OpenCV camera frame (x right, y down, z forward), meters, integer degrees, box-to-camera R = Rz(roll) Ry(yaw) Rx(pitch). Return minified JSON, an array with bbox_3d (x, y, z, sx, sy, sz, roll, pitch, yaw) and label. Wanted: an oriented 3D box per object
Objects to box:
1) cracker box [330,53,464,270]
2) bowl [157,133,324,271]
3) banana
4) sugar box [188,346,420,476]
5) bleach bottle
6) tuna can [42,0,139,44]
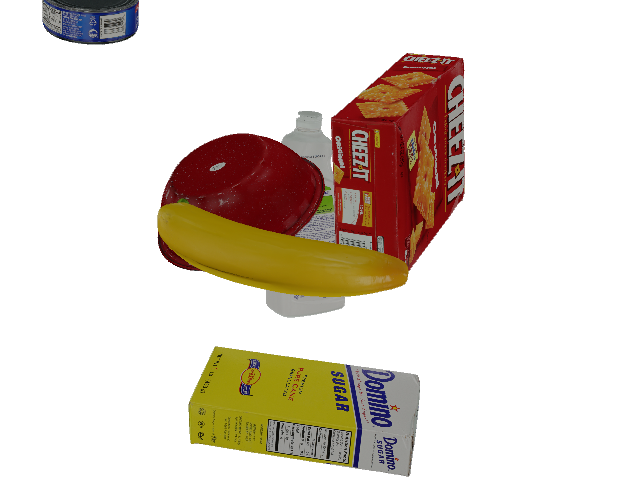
[{"bbox_3d":[0.082,-0.075,1.043,0.072,0.164,0.213,8,28,22],"label":"cracker box"},{"bbox_3d":[-0.080,-0.046,0.944,0.162,0.055,0.162,-16,37,12],"label":"bowl"},{"bbox_3d":[-0.041,0.003,0.700,0.198,0.037,0.069,18,36,31],"label":"banana"},{"bbox_3d":[-0.010,0.134,0.857,0.176,0.048,0.093,5,25,6],"label":"sugar box"},{"bbox_3d":[-0.014,-0.034,1.318,0.102,0.251,0.068,-8,22,-32],"label":"bleach bottle"},{"bbox_3d":[-0.204,-0.206,0.951,0.086,0.034,0.086,5,33,-4],"label":"tuna can"}]
